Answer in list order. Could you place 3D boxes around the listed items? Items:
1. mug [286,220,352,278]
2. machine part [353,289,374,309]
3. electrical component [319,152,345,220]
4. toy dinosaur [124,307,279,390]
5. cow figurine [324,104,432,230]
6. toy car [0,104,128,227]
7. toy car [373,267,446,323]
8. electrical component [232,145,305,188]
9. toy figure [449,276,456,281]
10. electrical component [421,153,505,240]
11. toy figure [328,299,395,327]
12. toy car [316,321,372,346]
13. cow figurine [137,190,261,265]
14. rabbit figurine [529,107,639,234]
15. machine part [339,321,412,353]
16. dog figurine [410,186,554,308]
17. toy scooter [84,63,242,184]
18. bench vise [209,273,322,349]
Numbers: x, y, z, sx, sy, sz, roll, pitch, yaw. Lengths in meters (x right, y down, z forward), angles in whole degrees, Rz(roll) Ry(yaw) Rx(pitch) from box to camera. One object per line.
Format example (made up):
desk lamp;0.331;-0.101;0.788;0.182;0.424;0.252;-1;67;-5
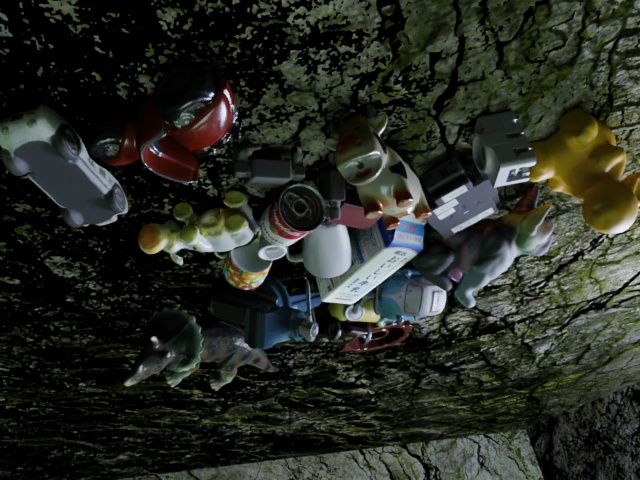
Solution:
mug;-0.002;-0.003;0.854;0.110;0.081;0.107;-3;137;-2
machine part;0.101;0.062;1.000;0.039;0.084;0.139;28;126;-20
electrical component;0.015;-0.075;0.745;0.021;0.094;0.063;-3;-174;-17
toy dinosaur;-0.215;0.226;1.126;0.404;0.131;0.192;7;146;-38
cow figurine;0.077;-0.092;0.703;0.085;0.127;0.194;-24;161;21
toy car;-0.301;-0.078;0.644;0.073;0.056;0.201;-18;151;-1
toy car;0.188;0.111;1.042;0.161;0.109;0.103;6;-173;-32
electrical component;-0.065;-0.097;0.706;0.102;0.045;0.078;0;176;-14
toy figure;0.243;0.044;1.029;0.154;0.058;0.064;13;103;-33
electrical component;0.207;-0.069;0.815;0.115;0.058;0.134;-30;145;15
toy figure;0.104;0.137;1.111;0.180;0.082;0.089;5;148;-30
toy car;0.030;0.197;1.145;0.089;0.053;0.202;16;170;-27
cow figurine;-0.175;-0.010;0.791;0.167;0.068;0.098;-13;155;5
rabbit figurine;0.389;-0.076;0.764;0.162;0.173;0.122;19;134;-34
machine part;0.127;0.209;1.261;0.179;0.056;0.179;-9;150;-5
dog figurine;0.277;-0.009;0.899;0.191;0.108;0.219;35;114;-12
toy scooter;-0.157;-0.116;0.609;0.184;0.075;0.135;-21;148;22
bench vise;-0.067;0.120;0.963;0.224;0.128;0.240;-4;-177;34
